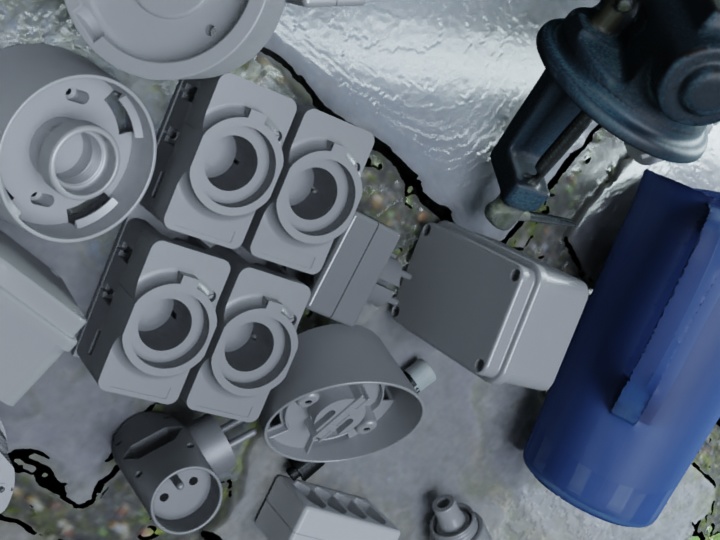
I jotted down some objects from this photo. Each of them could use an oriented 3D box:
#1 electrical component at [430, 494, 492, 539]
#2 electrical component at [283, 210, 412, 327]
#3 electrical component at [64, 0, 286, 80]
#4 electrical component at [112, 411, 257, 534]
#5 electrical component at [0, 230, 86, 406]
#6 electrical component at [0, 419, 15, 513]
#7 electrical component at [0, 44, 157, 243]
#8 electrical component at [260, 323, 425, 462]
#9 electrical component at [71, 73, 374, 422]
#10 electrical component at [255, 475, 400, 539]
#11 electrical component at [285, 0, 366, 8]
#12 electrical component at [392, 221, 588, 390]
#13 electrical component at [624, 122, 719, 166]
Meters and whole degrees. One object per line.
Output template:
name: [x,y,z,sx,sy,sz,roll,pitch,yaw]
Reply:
electrical component: [0.071,0.193,0.793,0.043,0.043,0.062,-33,120,-15]
electrical component: [0.000,0.000,0.678,0.077,0.047,0.065,25,95,-34]
electrical component: [-0.089,-0.148,0.546,0.108,0.060,0.108,1,95,11]
electrical component: [-0.100,0.111,0.644,0.079,0.077,0.043,-27,119,-19]
electrical component: [-0.203,0.006,0.547,0.057,0.078,0.113,-48,124,-3]
electrical component: [-0.230,0.107,0.584,0.080,0.051,0.080,-11,113,-26]
electrical component: [-0.161,-0.065,0.567,0.099,0.064,0.099,-22,124,-35]
electrical component: [-0.016,0.083,0.678,0.099,0.064,0.099,-14,136,-14]
electrical component: [-0.077,-0.013,0.622,0.105,0.060,0.186,19,98,-33]
electrical component: [-0.030,0.192,0.732,0.083,0.047,0.075,23,95,-34]
electrical component: [-0.040,-0.179,0.589,0.077,0.047,0.065,-9,112,-26]
electrical component: [0.080,0.021,0.692,0.057,0.113,0.078,15,100,-36]
electrical component: [0.226,-0.101,0.773,0.078,0.040,0.040,-17,116,-24]
